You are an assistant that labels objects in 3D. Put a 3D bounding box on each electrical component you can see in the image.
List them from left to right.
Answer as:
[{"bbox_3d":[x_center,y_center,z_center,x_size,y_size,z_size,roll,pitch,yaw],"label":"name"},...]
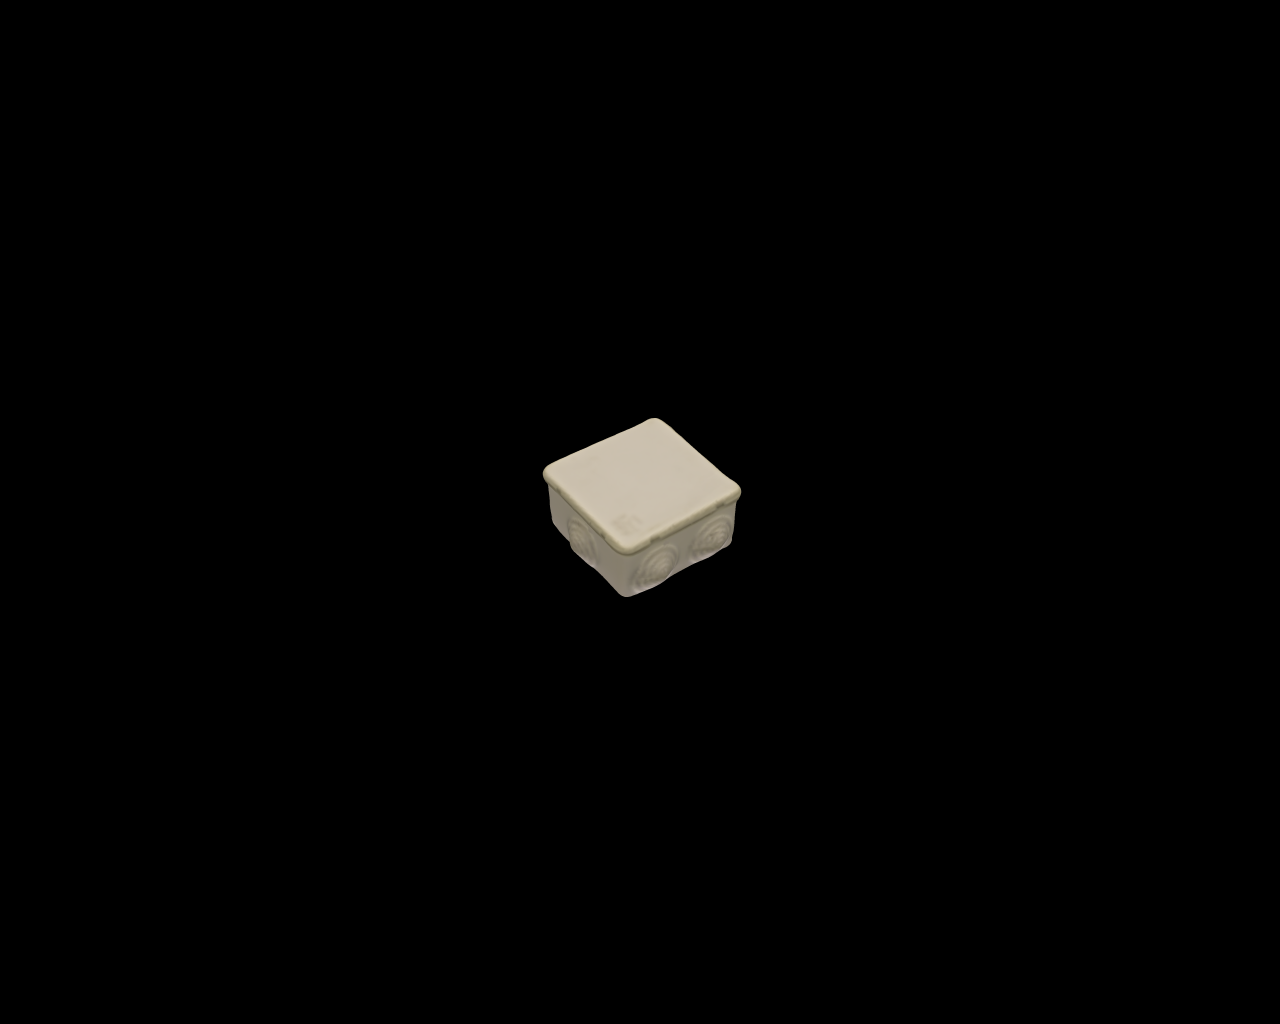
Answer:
[{"bbox_3d":[0.001,-0.003,0.650,0.100,0.048,0.100,-27,50,-25],"label":"electrical component"}]
